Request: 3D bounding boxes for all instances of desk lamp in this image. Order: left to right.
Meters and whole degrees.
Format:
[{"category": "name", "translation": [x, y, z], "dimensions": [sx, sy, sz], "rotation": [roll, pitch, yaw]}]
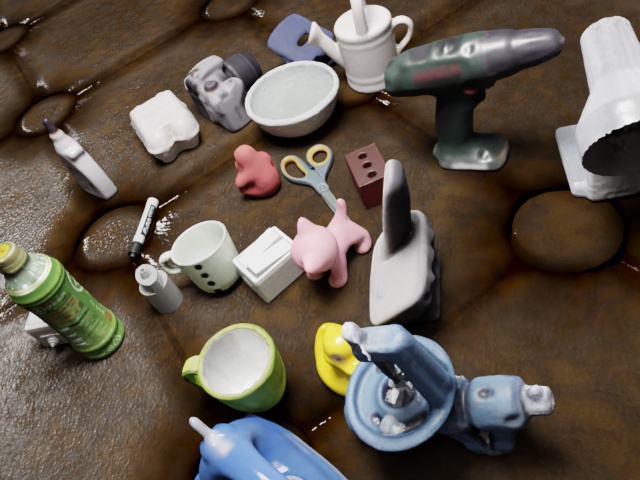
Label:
[{"category": "desk lamp", "translation": [0.355, -0.142, 0.695], "dimensions": [0.117, 0.214, 0.203], "rotation": [-9, 51, 13]}]

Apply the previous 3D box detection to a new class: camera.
[{"category": "camera", "translation": [-0.170, -0.296, 1.075], "dimensions": [0.137, 0.101, 0.142], "rotation": [-42, 51, -15]}]

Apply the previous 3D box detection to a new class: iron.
[{"category": "iron", "translation": [-0.024, 0.259, 0.553], "dimensions": [0.257, 0.142, 0.119], "rotation": [25, 64, 33]}]

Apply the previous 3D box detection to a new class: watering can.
[{"category": "watering can", "translation": [0.068, -0.355, 0.977], "dimensions": [0.173, 0.194, 0.100], "rotation": [-24, 49, -1]}]

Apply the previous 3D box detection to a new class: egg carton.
[{"category": "egg carton", "translation": [-0.288, -0.214, 1.071], "dimensions": [0.107, 0.070, 0.150], "rotation": [-34, 50, -9]}]

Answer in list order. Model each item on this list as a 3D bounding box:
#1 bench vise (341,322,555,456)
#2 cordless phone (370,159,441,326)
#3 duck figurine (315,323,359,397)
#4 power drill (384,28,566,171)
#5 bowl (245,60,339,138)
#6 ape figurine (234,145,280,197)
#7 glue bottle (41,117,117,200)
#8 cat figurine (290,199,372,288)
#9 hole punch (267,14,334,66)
[{"category": "bench vise", "translation": [0.109, 0.130, 0.557], "dimensions": [0.207, 0.220, 0.121], "rotation": [-16, 49, 7]}, {"category": "cordless phone", "translation": [0.090, 0.008, 0.685], "dimensions": [0.094, 0.185, 0.147], "rotation": [-7, 51, 14]}, {"category": "duck figurine", "translation": [0.027, 0.130, 0.675], "dimensions": [0.077, 0.086, 0.104], "rotation": [-34, 50, -9]}, {"category": "power drill", "translation": [0.210, -0.194, 0.789], "dimensions": [0.229, 0.209, 0.076], "rotation": [5, 55, 23]}, {"category": "bowl", "translation": [-0.041, -0.232, 0.996], "dimensions": [0.167, 0.075, 0.167], "rotation": [-9, 50, 12]}, {"category": "ape figurine", "translation": [-0.107, -0.116, 0.914], "dimensions": [0.078, 0.092, 0.076], "rotation": [-41, 51, -15]}, {"category": "glue bottle", "translation": [-0.423, -0.144, 0.992], "dimensions": [0.077, 0.173, 0.037], "rotation": [21, 62, 32]}, {"category": "cat figurine", "translation": [0.007, 0.003, 0.763], "dimensions": [0.067, 0.118, 0.128], "rotation": [18, 60, 30]}, {"category": "hole punch", "translation": [-0.030, -0.369, 1.091], "dimensions": [0.100, 0.091, 0.109], "rotation": [17, 60, 30]}]
